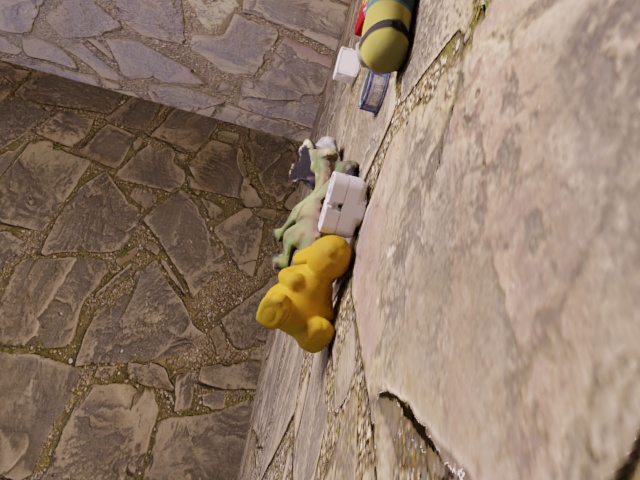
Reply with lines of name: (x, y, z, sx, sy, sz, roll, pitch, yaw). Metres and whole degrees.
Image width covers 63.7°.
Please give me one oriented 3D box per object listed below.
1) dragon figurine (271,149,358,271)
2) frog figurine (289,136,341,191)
dragon figurine: (0.003, -0.051, 1.008, 0.420, 0.122, 0.238, -99, 31, -53)
frog figurine: (0.014, -0.197, 1.309, 0.161, 0.123, 0.135, -19, -58, -53)
